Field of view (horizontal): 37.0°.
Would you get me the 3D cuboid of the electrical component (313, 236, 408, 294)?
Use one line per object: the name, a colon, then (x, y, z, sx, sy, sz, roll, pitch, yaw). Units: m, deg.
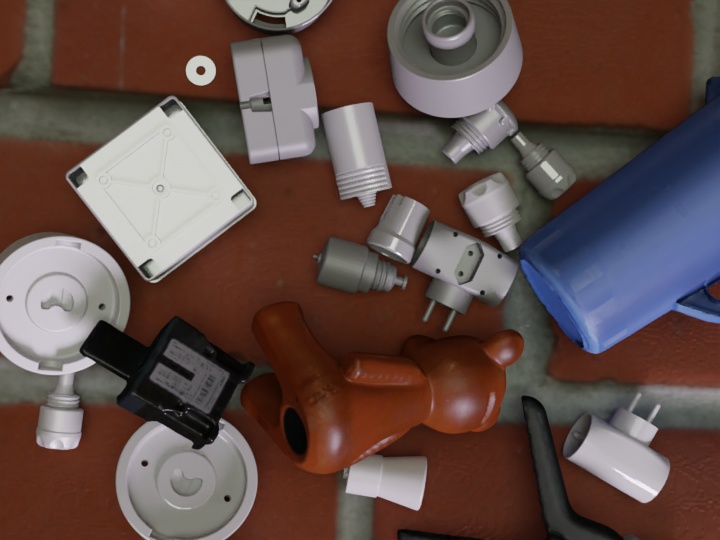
electrical component: (0.000, 0.000, 0.876, 0.078, 0.040, 0.040, 16, 89, -5)

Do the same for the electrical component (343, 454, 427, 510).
electrical component: (0.019, 0.169, 0.880, 0.065, 0.044, 0.044, 9, 90, 0)

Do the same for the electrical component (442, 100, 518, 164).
electrical component: (0.095, -0.114, 0.882, 0.062, 0.048, 0.048, -44, 94, 4)

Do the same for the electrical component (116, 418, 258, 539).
electrical component: (-0.139, 0.169, 0.850, 0.108, 0.060, 0.108, 5, 69, -13)

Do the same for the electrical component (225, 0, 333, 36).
electrical component: (-0.065, -0.237, 0.855, 0.099, 0.064, 0.099, 0, 91, -5)

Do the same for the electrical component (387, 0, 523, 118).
electrical component: (0.073, -0.182, 0.849, 0.108, 0.060, 0.108, -4, 67, 10)

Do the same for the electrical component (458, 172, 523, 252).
electrical component: (0.112, -0.045, 0.884, 0.043, 0.043, 0.062, -29, 94, -4)

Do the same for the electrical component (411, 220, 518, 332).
electrical component: (0.078, 0.011, 0.881, 0.077, 0.043, 0.079, 26, 88, -5)

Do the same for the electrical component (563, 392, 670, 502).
electrical component: (0.222, 0.141, 0.897, 0.077, 0.043, 0.079, 30, 87, -5)

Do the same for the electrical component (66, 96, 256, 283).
electrical component: (-0.156, -0.063, 0.852, 0.109, 0.056, 0.108, -38, 94, -4)

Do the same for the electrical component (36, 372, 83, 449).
electrical component: (-0.238, 0.111, 0.858, 0.035, 0.035, 0.061, 7, 88, -5)

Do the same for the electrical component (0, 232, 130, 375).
electrical component: (-0.240, 0.021, 0.839, 0.108, 0.060, 0.108, -6, 104, -24)

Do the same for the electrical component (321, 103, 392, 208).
electrical component: (-0.002, -0.091, 0.873, 0.043, 0.043, 0.081, -13, 92, -5)

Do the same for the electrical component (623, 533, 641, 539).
electrical component: (0.236, 0.274, 0.893, 0.050, 0.056, 0.089, 22, 89, -5)

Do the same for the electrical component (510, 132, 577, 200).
electrical component: (0.149, -0.089, 0.892, 0.035, 0.035, 0.061, -43, 93, -3)

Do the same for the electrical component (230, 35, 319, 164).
electrical component: (-0.066, -0.137, 0.855, 0.059, 0.053, 0.095, -9, 104, -5)

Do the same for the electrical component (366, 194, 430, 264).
electrical component: (0.032, -0.034, 0.879, 0.040, 0.040, 0.046, 27, 83, -5)
